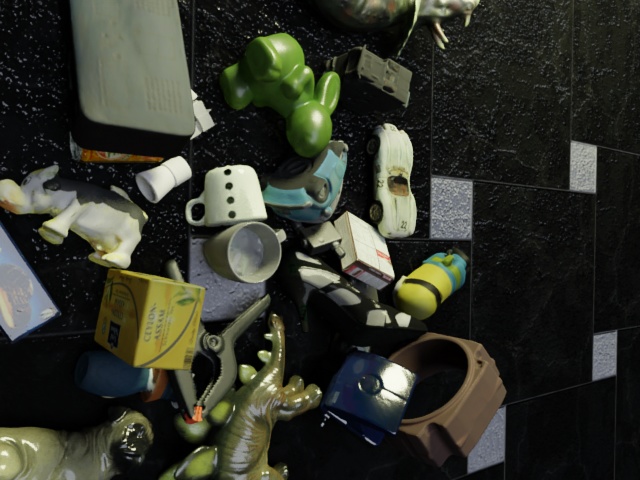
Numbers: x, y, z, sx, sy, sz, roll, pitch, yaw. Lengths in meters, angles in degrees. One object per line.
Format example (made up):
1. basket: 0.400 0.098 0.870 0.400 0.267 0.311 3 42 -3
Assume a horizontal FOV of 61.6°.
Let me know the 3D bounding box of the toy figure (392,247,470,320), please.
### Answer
1. toy figure: 0.208 0.077 0.980 0.180 0.089 0.082 -28 101 -29

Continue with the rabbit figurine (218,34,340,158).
1. rabbit figurine: -0.042 -0.199 0.788 0.170 0.121 0.159 59 38 -4

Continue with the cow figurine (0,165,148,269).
1. cow figurine: -0.291 -0.040 0.641 0.167 0.068 0.098 37 65 -33

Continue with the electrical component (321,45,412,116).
1. electrical component: 0.080 -0.250 0.869 0.134 0.115 0.058 19 82 -32

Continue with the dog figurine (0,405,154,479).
1. dog figurine: -0.309 0.241 0.629 0.190 0.121 0.172 -45 119 -41

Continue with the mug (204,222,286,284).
1. mug: -0.108 0.010 0.747 0.109 0.107 0.080 -36 112 -34

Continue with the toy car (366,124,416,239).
1. toy car: 0.125 -0.103 0.930 0.073 0.056 0.201 3 82 -35

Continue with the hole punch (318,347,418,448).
1. hole punch: 0.074 0.231 0.802 0.116 0.092 0.142 34 55 -2

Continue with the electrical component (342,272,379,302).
1. electrical component: 0.068 0.097 0.909 0.078 0.045 0.102 -8 96 -33

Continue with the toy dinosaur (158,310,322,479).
1. toy dinosaur: -0.119 0.327 0.752 0.198 0.105 0.471 18 71 -26

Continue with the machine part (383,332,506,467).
1. machine part: 0.184 0.255 0.897 0.201 0.201 0.087 -44 114 -26

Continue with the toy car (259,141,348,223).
1. toy car: -0.015 -0.081 0.824 0.162 0.109 0.102 -59 145 -35

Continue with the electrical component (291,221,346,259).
1. electrical component: -0.002 -0.003 0.841 0.063 0.021 0.094 -19 57 -33

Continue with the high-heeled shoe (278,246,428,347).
1. high-heeled shoe: 0.053 0.086 0.853 0.249 0.086 0.145 8 58 -24

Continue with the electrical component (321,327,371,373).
1. electrical component: 0.045 0.210 0.893 0.075 0.048 0.119 22 79 -32

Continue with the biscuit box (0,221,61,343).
1. biscuit box: -0.370 0.013 0.591 0.063 0.059 0.202 -36 110 -30

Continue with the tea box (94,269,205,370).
1. tea box: -0.208 0.090 0.640 0.068 0.170 0.098 14 81 -36

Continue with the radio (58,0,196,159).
1. radio: -0.232 -0.217 0.641 0.131 0.073 0.229 -3 74 -34

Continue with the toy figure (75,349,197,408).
1. toy figure: -0.231 0.176 0.693 0.154 0.064 0.058 22 41 -38

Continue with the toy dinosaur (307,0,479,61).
1. toy dinosaur: 0.060 -0.401 0.860 0.405 0.131 0.192 -4 93 -29
